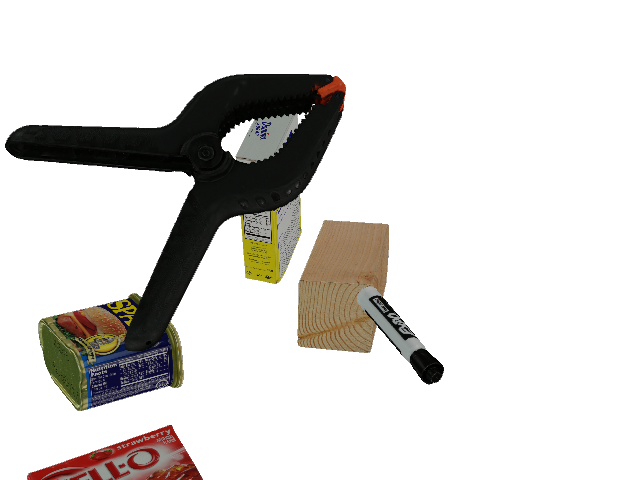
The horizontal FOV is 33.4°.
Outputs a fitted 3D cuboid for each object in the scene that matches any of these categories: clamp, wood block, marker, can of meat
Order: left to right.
[{"bbox_3d":[-0.170,0.089,0.856,0.083,0.057,0.102,-13,24,-29],"label":"can of meat"},{"bbox_3d":[-0.070,-0.036,0.663,0.209,0.164,0.036,-24,-18,-11],"label":"clamp"},{"bbox_3d":[0.032,0.053,1.342,0.091,0.090,0.206,4,22,7],"label":"wood block"},{"bbox_3d":[0.060,0.072,0.818,0.020,0.020,0.121,0,27,-25],"label":"marker"}]

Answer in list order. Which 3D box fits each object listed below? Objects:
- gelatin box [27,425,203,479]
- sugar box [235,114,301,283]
[{"bbox_3d":[-0.112,0.145,0.595,0.089,0.030,0.073,-16,28,-20],"label":"gelatin box"},{"bbox_3d":[-0.053,-0.047,1.134,0.048,0.176,0.093,9,45,13],"label":"sugar box"}]
